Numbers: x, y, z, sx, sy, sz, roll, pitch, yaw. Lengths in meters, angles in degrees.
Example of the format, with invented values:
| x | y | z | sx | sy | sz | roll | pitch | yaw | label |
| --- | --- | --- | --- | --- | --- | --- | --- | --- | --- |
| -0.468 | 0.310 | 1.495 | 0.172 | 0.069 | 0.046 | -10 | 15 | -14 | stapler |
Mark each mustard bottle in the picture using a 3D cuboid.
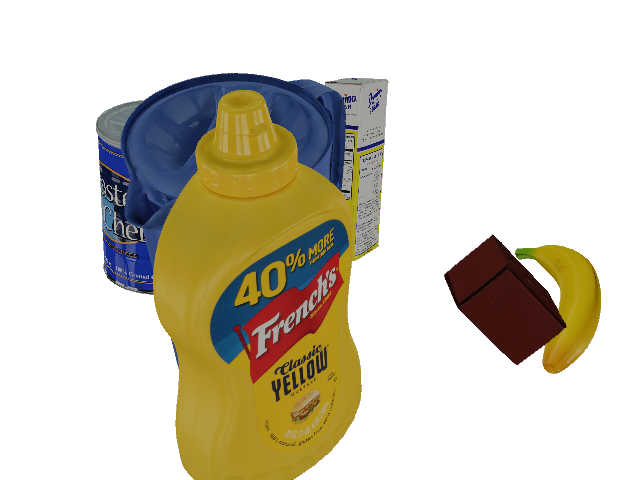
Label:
| x | y | z | sx | sy | sz | roll | pitch | yaw | label |
| --- | --- | --- | --- | --- | --- | --- | --- | --- | --- |
| -0.026 | 0.022 | 0.470 | 0.096 | 0.192 | 0.058 | -29 | 44 | -31 | mustard bottle |

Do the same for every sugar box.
| x | y | z | sx | sy | sz | roll | pitch | yaw | label |
| --- | --- | --- | --- | --- | --- | --- | --- | --- | --- |
| 0.032 | -0.073 | 1.070 | 0.048 | 0.176 | 0.093 | 5 | 12 | 19 | sugar box |

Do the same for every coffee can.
| x | y | z | sx | sy | sz | roll | pitch | yaw | label |
| --- | --- | --- | --- | --- | --- | --- | --- | --- | --- |
| -0.140 | -0.039 | 0.927 | 0.103 | 0.140 | 0.103 | 3 | 29 | -2 | coffee can |

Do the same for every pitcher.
| x | y | z | sx | sy | sz | roll | pitch | yaw | label |
| --- | --- | --- | --- | --- | --- | --- | --- | --- | --- |
| -0.049 | 0.010 | 0.750 | 0.149 | 0.243 | 0.145 | -5 | 43 | -3 | pitcher |

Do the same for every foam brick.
| x | y | z | sx | sy | sz | roll | pitch | yaw | label |
| --- | --- | --- | --- | --- | --- | --- | --- | --- | --- |
| 0.143 | 0.047 | 0.825 | 0.078 | 0.051 | 0.053 | 43 | 16 | -24 | foam brick |

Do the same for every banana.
| x | y | z | sx | sy | sz | roll | pitch | yaw | label |
| --- | --- | --- | --- | --- | --- | --- | --- | --- | --- |
| 0.232 | 0.056 | 1.009 | 0.070 | 0.037 | 0.197 | -28 | 25 | 17 | banana |
